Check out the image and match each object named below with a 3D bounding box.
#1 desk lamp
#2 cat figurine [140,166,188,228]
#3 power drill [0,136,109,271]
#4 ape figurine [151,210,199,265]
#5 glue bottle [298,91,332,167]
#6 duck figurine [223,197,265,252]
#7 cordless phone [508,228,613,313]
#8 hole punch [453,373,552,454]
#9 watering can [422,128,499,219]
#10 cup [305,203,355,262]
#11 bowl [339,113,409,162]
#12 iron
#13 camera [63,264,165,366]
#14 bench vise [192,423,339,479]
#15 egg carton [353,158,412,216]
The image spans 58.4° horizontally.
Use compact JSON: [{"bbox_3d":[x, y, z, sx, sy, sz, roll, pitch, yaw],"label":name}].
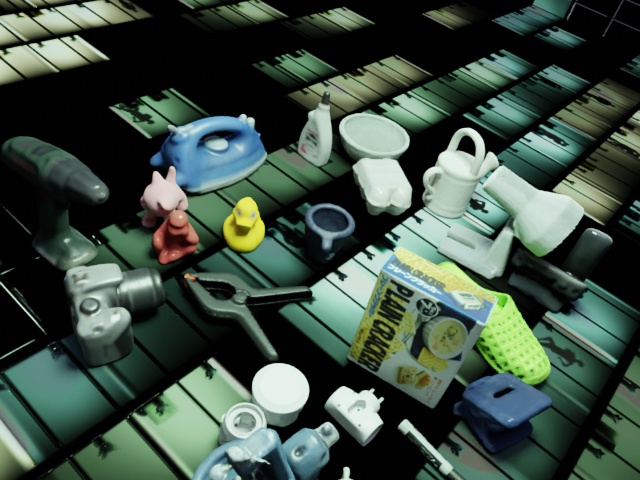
[{"bbox_3d":[0.361,-0.027,1.095,0.203,0.213,0.118,28,43,14],"label":"desk lamp"},{"bbox_3d":[-0.281,-0.080,1.031,0.067,0.118,0.128,12,42,-3],"label":"cat figurine"},{"bbox_3d":[-0.407,-0.056,0.899,0.229,0.208,0.076,34,45,19],"label":"power drill"},{"bbox_3d":[-0.247,-0.012,0.987,0.078,0.092,0.076,12,42,-4],"label":"ape figurine"},{"bbox_3d":[-0.002,-0.249,1.256,0.078,0.173,0.037,36,46,22],"label":"glue bottle"},{"bbox_3d":[-0.137,-0.041,1.056,0.077,0.086,0.104,9,42,-7],"label":"duck figurine"},{"bbox_3d":[0.451,0.031,1.081,0.147,0.185,0.094,29,44,15],"label":"cordless phone"},{"bbox_3d":[0.273,0.248,0.863,0.109,0.091,0.101,-15,50,-30],"label":"hole punch"},{"bbox_3d":[0.302,-0.152,1.228,0.100,0.194,0.173,39,47,25],"label":"watering can"},{"bbox_3d":[0.010,0.004,1.045,0.091,0.095,0.117,12,42,-4],"label":"cup"},{"bbox_3d":[0.120,-0.222,1.338,0.167,0.075,0.167,9,42,-8],"label":"bowl"},{"bbox_3d":[-0.206,-0.195,1.161,0.259,0.141,0.118,-24,55,-36],"label":"iron"},{"bbox_3d":[-0.300,0.091,0.853,0.137,0.101,0.143,-13,49,-28],"label":"camera"},{"bbox_3d":[-0.065,0.255,0.657,0.121,0.220,0.208,29,43,15],"label":"bench vise"},{"bbox_3d":[0.134,-0.117,1.233,0.107,0.069,0.150,-2,45,-19],"label":"egg carton"}]
